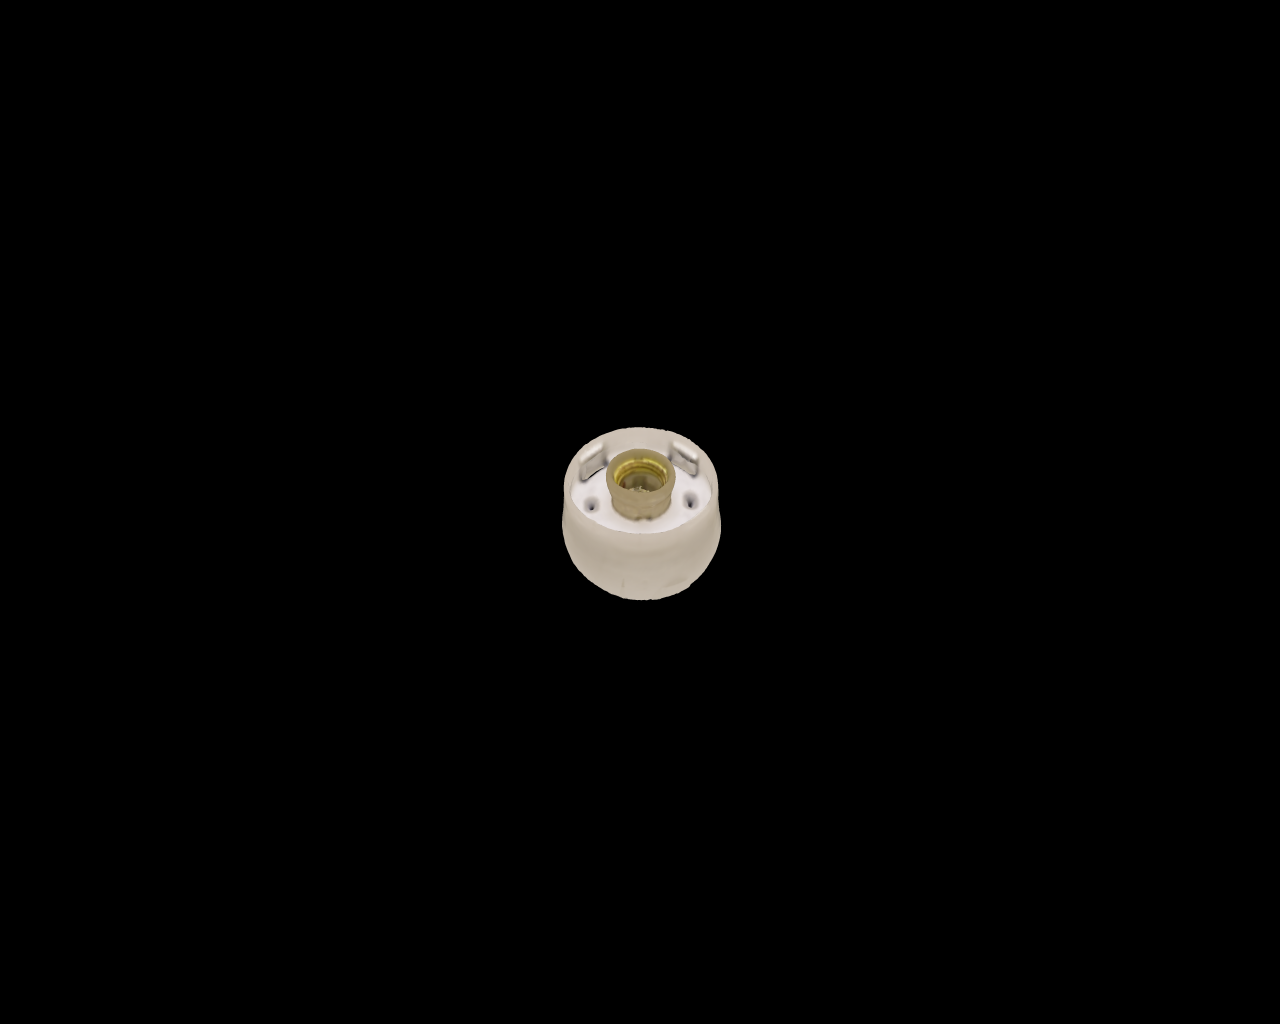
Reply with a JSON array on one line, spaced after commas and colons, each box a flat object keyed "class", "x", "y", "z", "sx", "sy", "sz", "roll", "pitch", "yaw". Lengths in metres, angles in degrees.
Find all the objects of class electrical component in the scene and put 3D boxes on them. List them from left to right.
[{"class": "electrical component", "x": 0.001, "y": -0.003, "z": 0.650, "sx": 0.099, "sy": 0.099, "sz": 0.064, "roll": 0, "pitch": -42, "yaw": 0}]
